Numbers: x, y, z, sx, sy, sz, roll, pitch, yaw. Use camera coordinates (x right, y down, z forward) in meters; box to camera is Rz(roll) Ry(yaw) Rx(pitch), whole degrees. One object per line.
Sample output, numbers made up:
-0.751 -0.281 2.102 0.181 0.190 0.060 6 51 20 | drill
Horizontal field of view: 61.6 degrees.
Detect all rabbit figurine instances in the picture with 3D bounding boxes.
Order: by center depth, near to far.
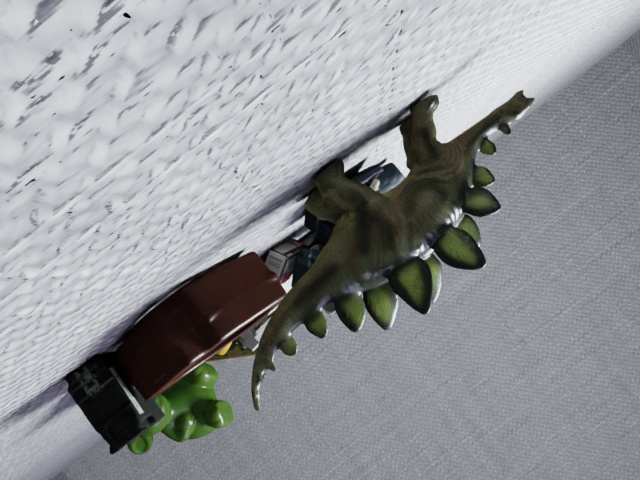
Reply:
-0.256 0.273 0.874 0.159 0.121 0.170 -30 156 19 | rabbit figurine

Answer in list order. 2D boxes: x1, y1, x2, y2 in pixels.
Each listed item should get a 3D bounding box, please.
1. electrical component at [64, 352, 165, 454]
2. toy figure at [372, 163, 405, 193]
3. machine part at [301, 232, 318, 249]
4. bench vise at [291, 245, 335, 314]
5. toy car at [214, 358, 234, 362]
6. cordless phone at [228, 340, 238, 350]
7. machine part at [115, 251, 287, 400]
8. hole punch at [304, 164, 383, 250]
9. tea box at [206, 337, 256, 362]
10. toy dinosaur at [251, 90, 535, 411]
-0.266 0.210 0.711 0.058 0.115 0.134 -34 172 -10 | electrical component
0.066 -0.064 0.862 0.154 0.058 0.064 -36 137 9 | toy figure
-0.026 0.039 1.027 0.243 0.079 0.079 -38 175 1 | machine part
0.080 0.045 0.885 0.224 0.241 0.128 -79 179 -67 | bench vise
-0.231 0.240 1.297 0.109 0.103 0.161 -40 172 39 | toy car
-0.248 0.189 0.962 0.184 0.088 0.146 -24 171 -18 | cordless phone
-0.157 0.110 0.721 0.201 0.087 0.201 -42 172 39 | machine part
0.039 -0.046 0.756 0.142 0.092 0.116 -38 -156 -19 | hole punch
-0.189 0.210 1.148 0.170 0.068 0.098 -13 -176 18 | tea box
0.072 -0.005 0.622 0.471 0.198 0.105 -39 172 0 | toy dinosaur
